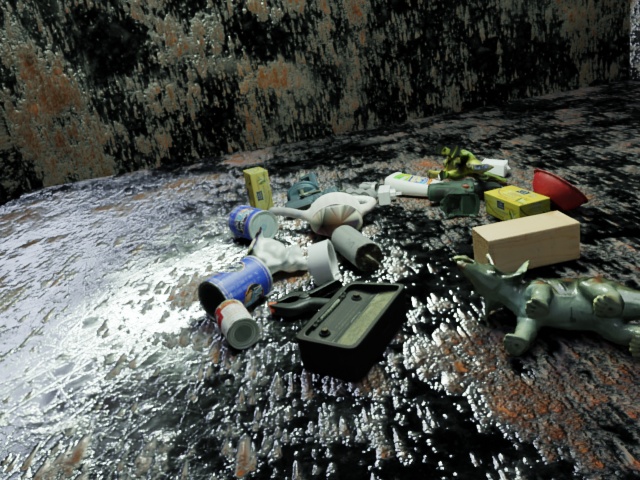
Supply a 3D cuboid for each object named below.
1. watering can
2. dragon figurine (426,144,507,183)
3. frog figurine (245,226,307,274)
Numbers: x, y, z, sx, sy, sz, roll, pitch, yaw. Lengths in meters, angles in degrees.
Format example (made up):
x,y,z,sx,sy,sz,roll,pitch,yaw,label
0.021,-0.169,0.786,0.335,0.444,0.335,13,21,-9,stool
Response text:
x,y,z,sx,sy,sz,roll,pitch,yaw,label
0.005,-0.080,1.590,0.347,0.102,0.228,-8,20,3,watering can
0.512,-0.233,1.699,0.242,0.121,0.414,8,11,-23,dragon figurine
-0.111,0.051,1.342,0.159,0.122,0.138,26,10,-5,frog figurine
